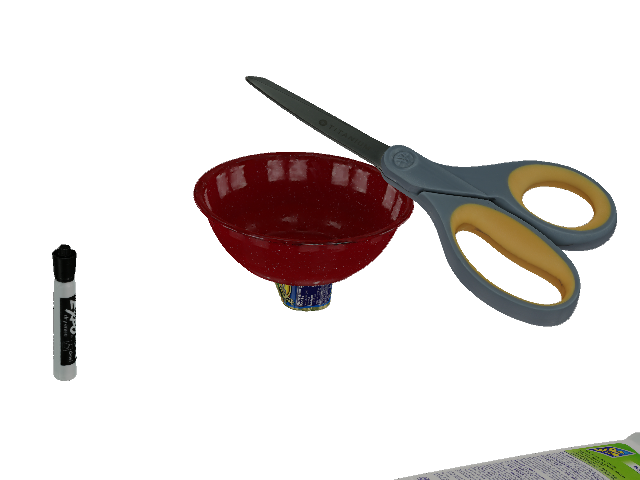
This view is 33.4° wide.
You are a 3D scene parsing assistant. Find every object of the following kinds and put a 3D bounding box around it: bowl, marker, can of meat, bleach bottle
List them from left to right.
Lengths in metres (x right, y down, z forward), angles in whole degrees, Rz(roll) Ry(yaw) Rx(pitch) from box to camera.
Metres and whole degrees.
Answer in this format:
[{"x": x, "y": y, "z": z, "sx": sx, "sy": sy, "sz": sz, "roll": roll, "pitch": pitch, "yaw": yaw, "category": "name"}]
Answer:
[{"x": -0.208, "y": 0.059, "z": 0.867, "sx": 0.020, "sy": 0.121, "sz": 0.020, "roll": 5, "pitch": 26, "yaw": -3, "category": "marker"}, {"x": -0.019, "y": 0.012, "z": 1.101, "sx": 0.057, "sy": 0.084, "sz": 0.102, "roll": -4, "pitch": 35, "yaw": -14, "category": "can of meat"}, {"x": -0.013, "y": -0.011, "z": 0.791, "sx": 0.162, "sy": 0.055, "sz": 0.162, "roll": 3, "pitch": 26, "yaw": -1, "category": "bowl"}, {"x": 0.158, "y": 0.161, "z": 0.626, "sx": 0.250, "sy": 0.068, "sz": 0.103, "roll": -7, "pitch": 20, "yaw": -22, "category": "bleach bottle"}]

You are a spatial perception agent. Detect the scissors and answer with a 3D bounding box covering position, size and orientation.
[{"x": 0.059, "y": -0.040, "z": 0.519, "sx": 0.096, "sy": 0.202, "sz": 0.016, "roll": -30, "pitch": -30, "yaw": -23, "category": "scissors"}]
